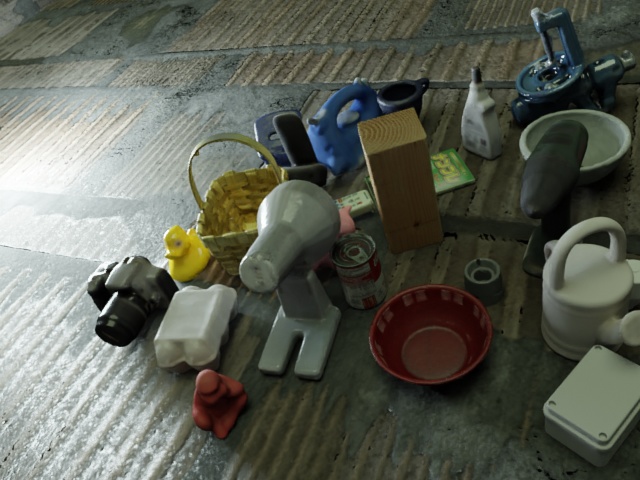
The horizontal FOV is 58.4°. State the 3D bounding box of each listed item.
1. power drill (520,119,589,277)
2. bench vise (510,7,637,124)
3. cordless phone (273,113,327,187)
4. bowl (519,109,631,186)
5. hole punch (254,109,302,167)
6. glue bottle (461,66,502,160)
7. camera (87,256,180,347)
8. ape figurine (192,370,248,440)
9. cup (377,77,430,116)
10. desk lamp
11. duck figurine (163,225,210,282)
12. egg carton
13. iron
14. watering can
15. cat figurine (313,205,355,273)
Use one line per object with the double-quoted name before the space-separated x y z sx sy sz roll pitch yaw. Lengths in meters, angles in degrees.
"power drill" 0.319 -0.048 0.783 0.075 0.209 0.230 8 49 28
"bench vise" 0.442 -0.324 1.021 0.207 0.220 0.121 -21 42 -2
"cordless phone" -0.073 -0.154 1.059 0.147 0.185 0.094 -8 43 13
"bowl" 0.417 -0.141 0.945 0.167 0.075 0.167 -10 42 10
"hole punch" -0.077 -0.208 1.188 0.108 0.091 0.101 -14 42 7
"glue bottle" 0.283 -0.228 1.013 0.037 0.173 0.077 -35 44 -16
"camera" -0.331 0.099 0.950 0.142 0.101 0.137 0 45 21
"ape figurine" -0.141 0.210 0.769 0.078 0.092 0.076 -24 42 -5
"cup" 0.177 -0.267 1.154 0.118 0.095 0.091 -34 44 -15
"desk lamp" -0.037 0.052 0.806 0.117 0.214 0.203 0 45 21
"duck figurine" -0.245 0.011 1.024 0.077 0.086 0.104 -2 44 19
"egg carton" -0.188 0.135 0.884 0.107 0.069 0.150 -5 44 16
"iron" 0.058 -0.245 1.140 0.118 0.142 0.259 16 53 33
"watering can" 0.324 0.055 0.682 0.101 0.194 0.172 -36 44 -18
"cat figurine" 0.008 0.003 0.913 0.128 0.118 0.067 -27 42 -8
